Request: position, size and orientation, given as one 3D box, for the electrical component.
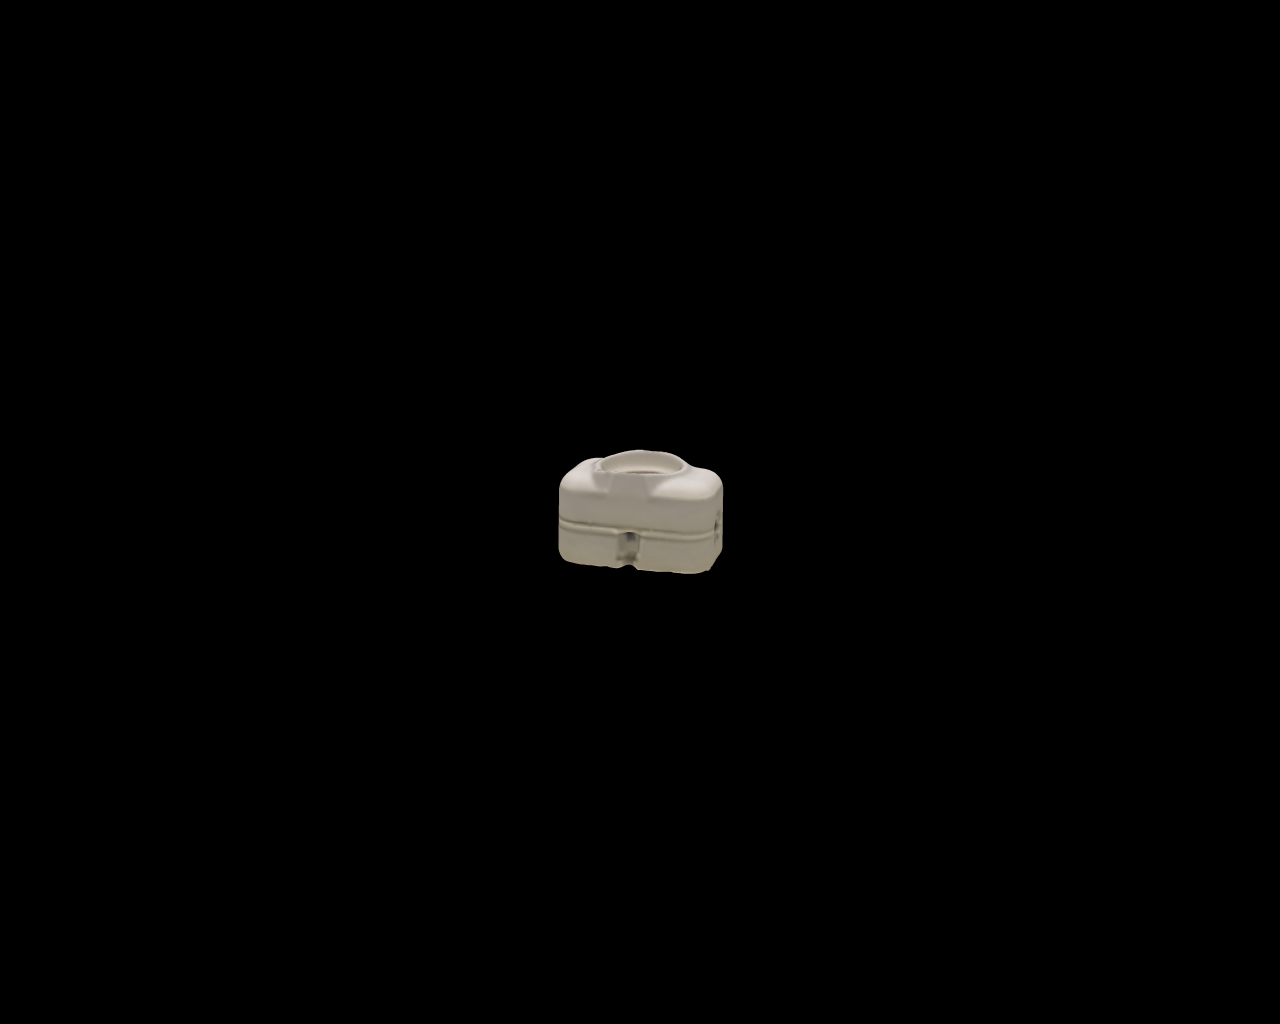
[{"bbox_3d":[0.001,-0.003,0.650,0.095,0.059,0.054,6,20,16],"label":"electrical component"}]
